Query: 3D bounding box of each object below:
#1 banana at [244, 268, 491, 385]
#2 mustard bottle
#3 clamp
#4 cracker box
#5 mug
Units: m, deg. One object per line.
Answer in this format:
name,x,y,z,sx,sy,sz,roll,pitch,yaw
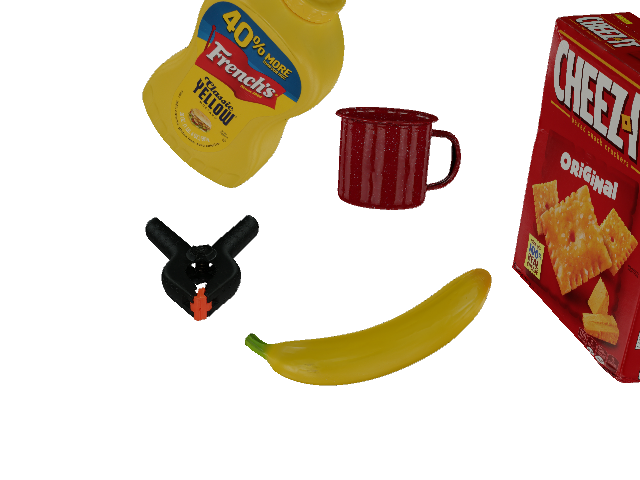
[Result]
banana,0.045,0.069,0.798,0.197,0.070,0.037,-14,-36,-9
mustard bottle,-0.039,-0.117,0.679,0.058,0.096,0.192,-43,1,-43
clamp,-0.112,0.020,1.096,0.120,0.039,0.171,-11,36,-8
cracker box,0.213,-0.032,0.755,0.072,0.214,0.164,-7,32,-17
mug,0.070,-0.075,0.977,0.117,0.081,0.093,2,15,-4
